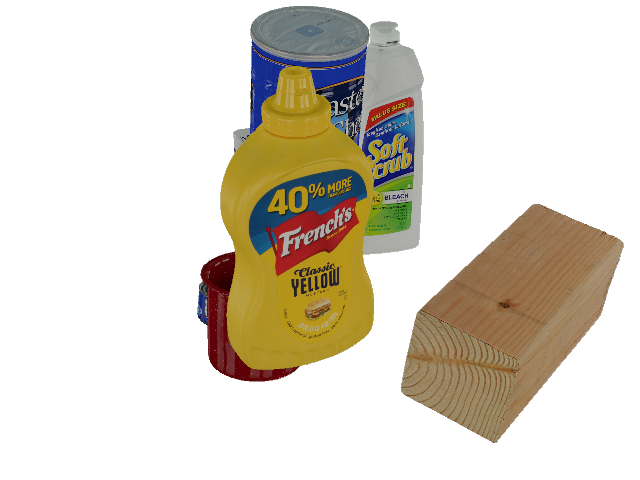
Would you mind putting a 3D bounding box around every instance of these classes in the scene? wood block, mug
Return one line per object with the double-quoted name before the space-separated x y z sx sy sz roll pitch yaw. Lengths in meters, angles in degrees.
"wood block" 0.163 0.061 0.891 0.091 0.090 0.205 27 39 25
"mug" -0.041 0.065 0.879 0.117 0.081 0.093 8 24 12

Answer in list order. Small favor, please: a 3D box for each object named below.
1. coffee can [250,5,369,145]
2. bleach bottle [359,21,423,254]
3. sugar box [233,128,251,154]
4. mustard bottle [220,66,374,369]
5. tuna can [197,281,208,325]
"coffee can" -0.013 -0.125 0.957 0.103 0.140 0.103 2 35 -2
"bleach bottle" 0.061 -0.111 1.164 0.102 0.251 0.068 -5 25 -8
"sugar box" -0.079 -0.044 1.328 0.048 0.176 0.093 -9 25 -13
"mustard bottle" -0.013 -0.015 0.660 0.096 0.192 0.058 -14 33 -20
"tuna can" -0.085 0.067 1.113 0.086 0.034 0.086 6 14 -2
